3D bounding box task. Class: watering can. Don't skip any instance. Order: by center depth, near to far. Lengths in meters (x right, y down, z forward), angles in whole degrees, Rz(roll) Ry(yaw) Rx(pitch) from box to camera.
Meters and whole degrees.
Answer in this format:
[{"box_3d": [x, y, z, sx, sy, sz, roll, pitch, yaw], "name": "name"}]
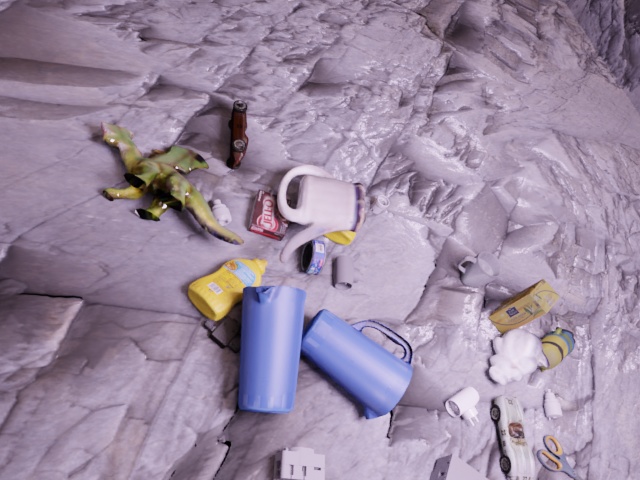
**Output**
[{"box_3d": [0.004, -0.063, 1.257, 0.224, 0.356, 0.101, 8, -45, -7], "name": "watering can"}]

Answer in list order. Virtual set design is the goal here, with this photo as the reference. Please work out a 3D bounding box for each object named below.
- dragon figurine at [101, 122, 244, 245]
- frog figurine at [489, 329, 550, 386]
[{"box_3d": [-0.331, -0.146, 1.191, 0.409, 0.249, 0.119, 28, -49, -9], "name": "dragon figurine"}, {"box_3d": [0.504, 0.304, 1.354, 0.160, 0.120, 0.139, -12, 30, -22], "name": "frog figurine"}]
